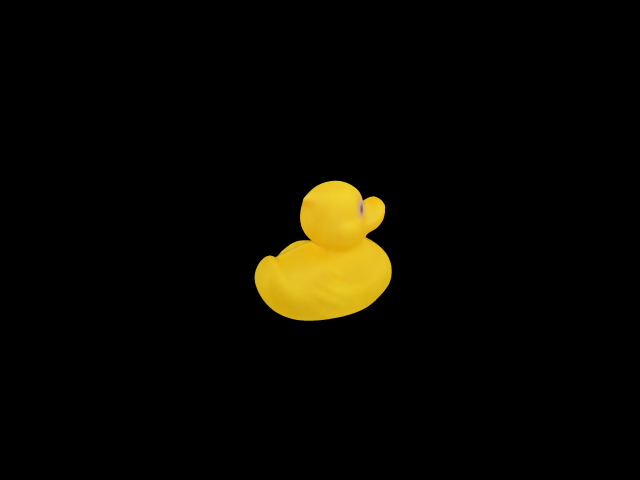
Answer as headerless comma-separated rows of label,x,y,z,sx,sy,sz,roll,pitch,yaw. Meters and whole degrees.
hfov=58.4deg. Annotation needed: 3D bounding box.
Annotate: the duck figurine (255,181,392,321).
duck figurine,0.004,0.001,0.400,0.105,0.086,0.077,-17,36,-24
